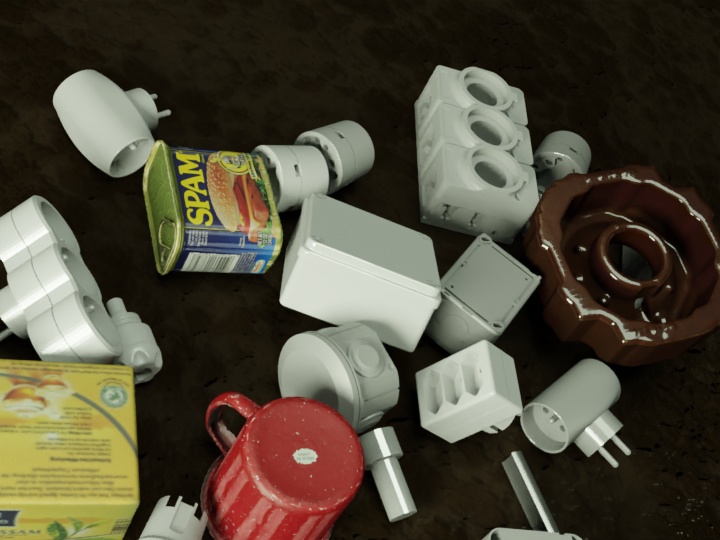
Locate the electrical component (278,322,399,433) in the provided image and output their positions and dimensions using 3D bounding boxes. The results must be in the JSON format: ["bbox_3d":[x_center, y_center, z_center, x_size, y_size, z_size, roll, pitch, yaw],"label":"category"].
[{"bbox_3d":[-0.016,0.078,0.749,0.051,0.080,0.080,-16,63,-40],"label":"electrical component"}]

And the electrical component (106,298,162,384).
[{"bbox_3d":[-0.159,0.046,0.734,0.035,0.035,0.061,-8,55,-31],"label":"electrical component"}]

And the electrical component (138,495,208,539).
[{"bbox_3d":[-0.116,0.167,0.656,0.040,0.040,0.046,25,41,-6],"label":"electrical component"}]

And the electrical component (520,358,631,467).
[{"bbox_3d":[0.177,0.118,0.835,0.077,0.043,0.079,-30,71,-39],"label":"electrical component"}]

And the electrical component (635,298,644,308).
[{"bbox_3d":[0.238,0.044,0.924,0.062,0.043,0.043,20,48,-11],"label":"electrical component"}]

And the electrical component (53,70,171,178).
[{"bbox_3d":[-0.187,-0.120,0.847,0.079,0.043,0.077,-28,70,-39],"label":"electrical component"}]

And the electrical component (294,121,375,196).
[{"bbox_3d":[-0.021,-0.095,0.902,0.055,0.055,0.047,47,45,14],"label":"electrical component"}]

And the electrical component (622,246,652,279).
[{"bbox_3d":[0.278,-0.031,0.990,0.061,0.061,0.096,17,49,-13],"label":"electrical component"}]

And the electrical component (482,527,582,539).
[{"bbox_3d":[0.111,0.233,0.701,0.078,0.057,0.113,9,51,-20],"label":"electrical component"}]

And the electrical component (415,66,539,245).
[{"bbox_3d":[0.104,-0.108,0.967,0.089,0.061,0.150,13,50,-16],"label":"electrical component"}]

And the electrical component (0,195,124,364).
[{"bbox_3d":[-0.217,0.021,0.714,0.074,0.052,0.138,-33,60,1],"label":"electrical component"}]

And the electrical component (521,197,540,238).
[{"bbox_3d":[0.179,-0.036,0.958,0.055,0.048,0.066,-6,57,-20],"label":"electrical component"}]

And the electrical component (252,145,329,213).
[{"bbox_3d":[-0.058,-0.074,0.867,0.047,0.055,0.055,-8,58,-36],"label":"electrical component"}]

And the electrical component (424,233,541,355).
[{"bbox_3d":[0.094,0.023,0.858,0.062,0.061,0.096,38,47,6],"label":"electrical component"}]

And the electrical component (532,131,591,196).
[{"bbox_3d":[0.187,-0.097,1.005,0.055,0.055,0.047,32,43,1],"label":"electrical component"}]

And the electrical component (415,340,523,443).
[{"bbox_3d":[0.091,0.097,0.800,0.077,0.066,0.047,34,38,-40],"label":"electrical component"}]

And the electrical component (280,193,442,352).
[{"bbox_3d":[0.000,0.000,0.809,0.109,0.056,0.108,21,22,-10],"label":"electrical component"}]
